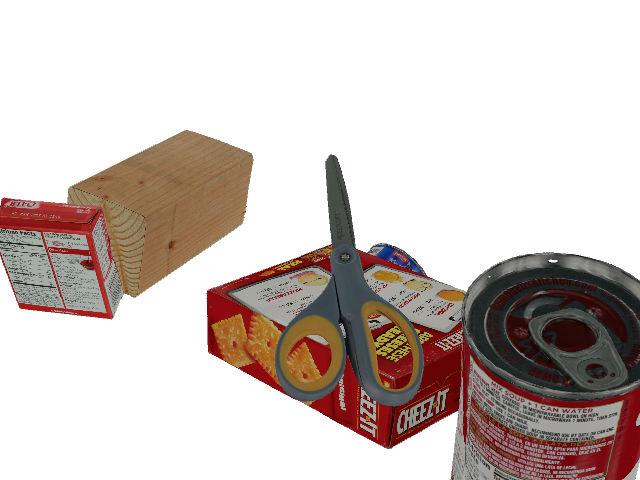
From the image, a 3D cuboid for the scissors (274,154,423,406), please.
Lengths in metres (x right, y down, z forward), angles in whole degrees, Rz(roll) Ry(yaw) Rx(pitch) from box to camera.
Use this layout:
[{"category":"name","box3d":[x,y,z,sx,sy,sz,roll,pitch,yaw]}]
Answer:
[{"category":"scissors","box3d":[0.000,0.025,0.670,0.096,0.202,0.016,-17,-40,-11]}]

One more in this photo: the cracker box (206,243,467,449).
[{"category":"cracker box","box3d":[0.033,0.080,0.900,0.163,0.072,0.214,-20,31,-41]}]

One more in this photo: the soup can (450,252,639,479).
[{"category":"soup can","box3d":[0.081,0.065,0.380,0.068,0.102,0.068,-1,39,1]}]

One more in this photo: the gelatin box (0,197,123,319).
[{"category":"gelatin box","box3d":[-0.183,0.013,0.748,0.073,0.089,0.030,5,44,10]}]

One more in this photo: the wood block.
[{"category":"wood block","box3d":[-0.161,-0.034,1.091,0.090,0.091,0.205,21,28,18]}]

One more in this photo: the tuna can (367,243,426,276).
[{"category":"tuna can","box3d":[0.080,0.047,1.217,0.086,0.086,0.033,0,38,51]}]
